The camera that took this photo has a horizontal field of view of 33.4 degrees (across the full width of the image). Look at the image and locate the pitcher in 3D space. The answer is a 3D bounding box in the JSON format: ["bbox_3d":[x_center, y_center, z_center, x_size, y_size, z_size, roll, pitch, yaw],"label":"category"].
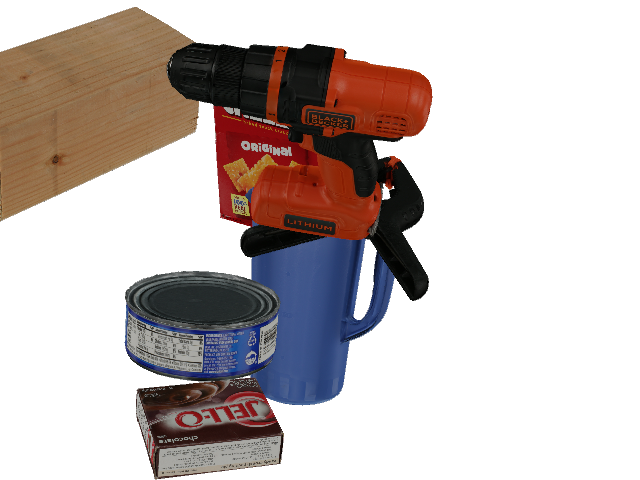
[{"bbox_3d":[-0.009,0.058,1.191,0.144,0.243,0.149,-1,18,-17],"label":"pitcher"}]

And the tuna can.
[{"bbox_3d":[-0.066,0.047,0.595,0.086,0.034,0.086,4,17,-2],"label":"tuna can"}]

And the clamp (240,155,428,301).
[{"bbox_3d":[0.047,-0.018,0.959,0.165,0.036,0.209,19,34,19],"label":"clamp"}]

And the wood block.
[{"bbox_3d":[-0.203,-0.109,0.876,0.090,0.091,0.205,34,44,26],"label":"wood block"}]

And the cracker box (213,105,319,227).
[{"bbox_3d":[-0.048,-0.110,1.325,0.164,0.214,0.072,17,37,24],"label":"cracker box"}]

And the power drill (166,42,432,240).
[{"bbox_3d":[-0.017,-0.073,0.796,0.184,0.057,0.188,10,-27,4],"label":"power drill"}]

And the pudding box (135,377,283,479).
[{"bbox_3d":[-0.097,0.161,0.926,0.113,0.039,0.090,-5,26,-18],"label":"pudding box"}]
